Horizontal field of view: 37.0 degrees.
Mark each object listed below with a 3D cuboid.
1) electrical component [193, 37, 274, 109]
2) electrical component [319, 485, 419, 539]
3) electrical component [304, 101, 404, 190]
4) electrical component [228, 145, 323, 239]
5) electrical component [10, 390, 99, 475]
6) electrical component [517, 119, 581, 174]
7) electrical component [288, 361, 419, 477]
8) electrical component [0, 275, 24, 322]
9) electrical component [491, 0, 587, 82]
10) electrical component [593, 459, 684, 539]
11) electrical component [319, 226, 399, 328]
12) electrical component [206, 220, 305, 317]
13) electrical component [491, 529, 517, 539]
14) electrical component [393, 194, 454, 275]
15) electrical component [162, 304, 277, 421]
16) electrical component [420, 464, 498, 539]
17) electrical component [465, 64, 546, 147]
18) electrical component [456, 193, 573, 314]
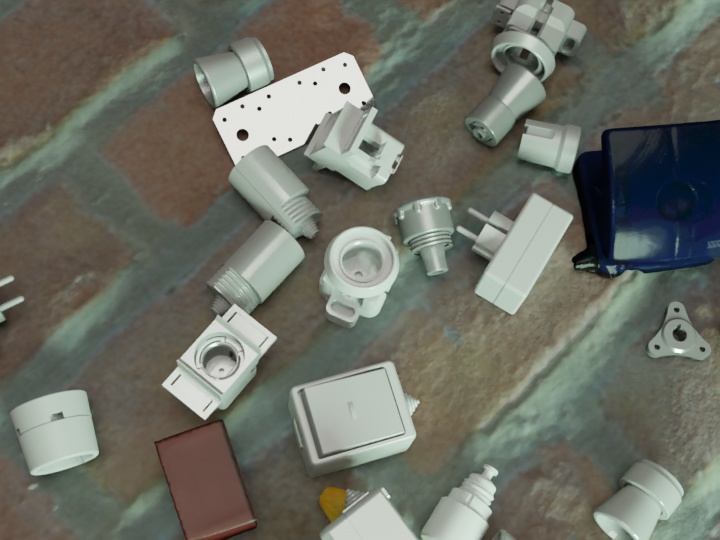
[{"bbox_3d":[-0.106,-0.165,0.899,0.055,0.045,0.045,-26,74,-14],"label":"electrical component"},{"bbox_3d":[0.012,0.194,0.731,0.061,0.061,0.096,-37,73,-6],"label":"electrical component"},{"bbox_3d":[-0.003,-0.098,0.870,0.064,0.081,0.042,33,74,-18],"label":"electrical component"},{"bbox_3d":[-0.063,-0.057,0.863,0.043,0.043,0.081,-40,79,-17],"label":"electrical component"},{"bbox_3d":[-0.220,0.118,0.780,0.055,0.055,0.047,-17,76,-11],"label":"electrical component"},{"bbox_3d":[0.159,-0.105,0.904,0.046,0.040,0.040,13,69,7],"label":"electrical component"},{"bbox_3d":[0.000,0.108,0.799,0.096,0.061,0.061,-15,72,-10],"label":"electrical component"},{"bbox_3d":[-0.295,0.030,0.811,0.079,0.044,0.077,-27,74,-14],"label":"electrical component"},{"bbox_3d":[0.147,-0.198,0.927,0.078,0.058,0.057,26,67,5],"label":"electrical component"},{"bbox_3d":[0.208,0.175,0.802,0.045,0.045,0.055,42,72,10],"label":"electrical component"},{"bbox_3d":[0.000,0.000,0.841,0.058,0.057,0.078,24,70,4],"label":"electrical component"},{"bbox_3d":[-0.086,0.004,0.839,0.043,0.043,0.081,39,72,9],"label":"electrical component"},{"bbox_3d":[0.121,0.223,0.779,0.065,0.044,0.044,30,70,1],"label":"electrical component"},{"bbox_3d":[0.055,-0.027,0.864,0.048,0.048,0.062,-11,78,-9],"label":"electrical component"},{"bbox_3d":[-0.104,0.071,0.802,0.042,0.063,0.081,38,72,8],"label":"electrical component"},{"bbox_3d":[0.077,0.179,0.791,0.040,0.040,0.078,33,70,7],"label":"electrical component"},{"bbox_3d":[0.121,-0.137,0.911,0.044,0.044,0.065,40,77,10],"label":"electrical component"},{"bbox_3d":[0.115,-0.022,0.864,0.076,0.047,0.083,31,70,7],"label":"electrical component"}]
